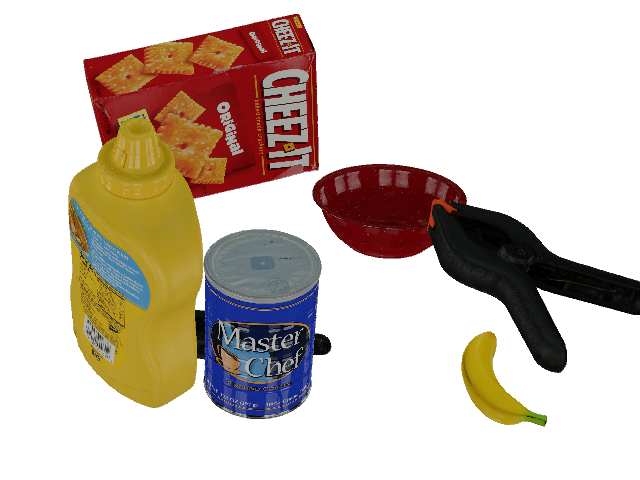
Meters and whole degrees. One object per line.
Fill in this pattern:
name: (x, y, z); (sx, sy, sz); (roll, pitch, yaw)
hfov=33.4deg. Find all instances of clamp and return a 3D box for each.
clamp: (-0.115, 0.125, 1.263); (0.210, 0.036, 0.164); (15, 23, 26)
clamp: (0.152, 0.021, 0.768); (0.120, 0.039, 0.172); (-12, 44, -35)

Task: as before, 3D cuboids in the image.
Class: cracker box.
cracker box: (-0.111, -0.120, 1.057); (0.213, 0.072, 0.164); (-13, -39, -9)

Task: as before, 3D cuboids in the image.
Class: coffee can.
coffee can: (-0.055, 0.075, 0.966); (0.103, 0.140, 0.103); (3, 35, -2)

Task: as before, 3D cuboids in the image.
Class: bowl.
bowl: (0.071, -0.025, 1.127); (0.162, 0.055, 0.162); (2, 27, -1)

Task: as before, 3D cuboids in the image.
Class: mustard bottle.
mustard bottle: (-0.108, 0.008, 0.620); (0.058, 0.192, 0.096); (-28, 57, -32)

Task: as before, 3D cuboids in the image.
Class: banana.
banana: (0.201, 0.164, 1.264); (0.069, 0.037, 0.198); (10, 25, -15)
